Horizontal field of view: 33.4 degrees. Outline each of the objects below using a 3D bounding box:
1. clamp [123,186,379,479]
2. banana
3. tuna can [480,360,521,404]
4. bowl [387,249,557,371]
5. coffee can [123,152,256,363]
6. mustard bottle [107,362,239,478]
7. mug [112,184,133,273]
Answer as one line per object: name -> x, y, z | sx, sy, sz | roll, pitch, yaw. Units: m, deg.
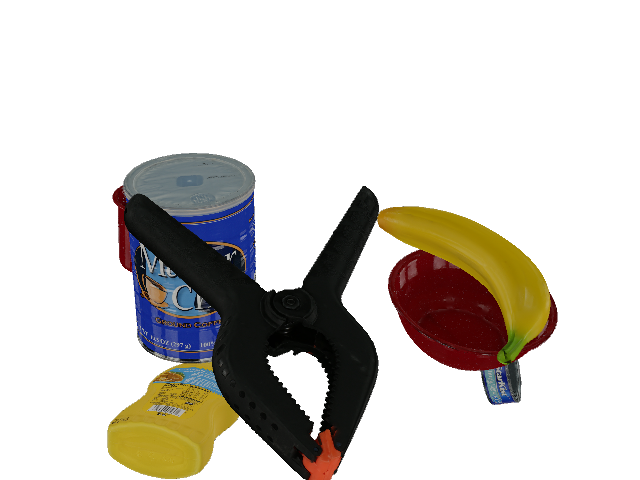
clamp -> -0.031, 0.043, 0.622 | 0.164, 0.210, 0.036 | 2, -42, -12
banana -> 0.114, 0.017, 0.793 | 0.069, 0.037, 0.198 | -11, 33, -21
tuna can -> 0.217, 0.154, 1.287 | 0.034, 0.086, 0.086 | -10, -3, 18
bowl -> 0.139, 0.073, 1.015 | 0.162, 0.055, 0.162 | 7, 35, -5
coffee can -> -0.103, 0.013, 0.865 | 0.103, 0.140, 0.103 | 0, 28, 0
mustard bottle -> -0.131, 0.165, 1.067 | 0.096, 0.058, 0.191 | 7, 20, 13
mug -> -0.188, -0.017, 1.182 | 0.093, 0.081, 0.117 | -15, 33, -33
